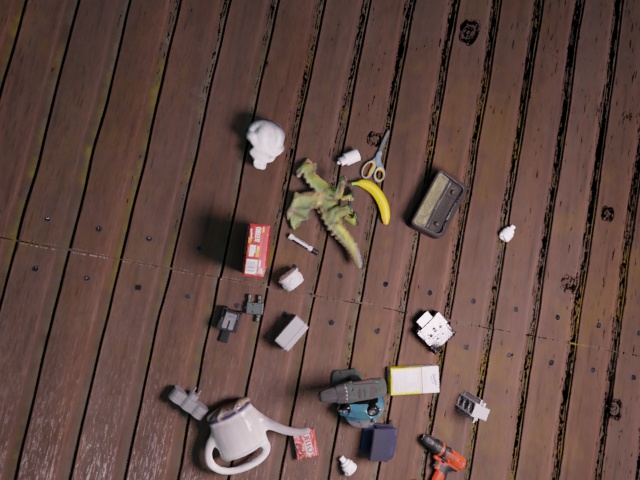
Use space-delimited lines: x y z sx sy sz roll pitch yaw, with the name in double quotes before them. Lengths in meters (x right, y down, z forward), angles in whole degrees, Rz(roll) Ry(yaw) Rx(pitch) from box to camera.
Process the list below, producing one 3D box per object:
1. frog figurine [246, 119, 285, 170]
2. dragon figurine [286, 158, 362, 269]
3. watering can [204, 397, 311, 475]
"frog figurine" -0.194 -0.328 1.765 0.136 0.122 0.162 30 71 -24
"dragon figurine" 0.005 -0.090 1.797 0.242 0.122 0.412 -8 85 9
"watering can" -0.225 0.619 1.688 0.349 0.103 0.225 -24 89 -8
